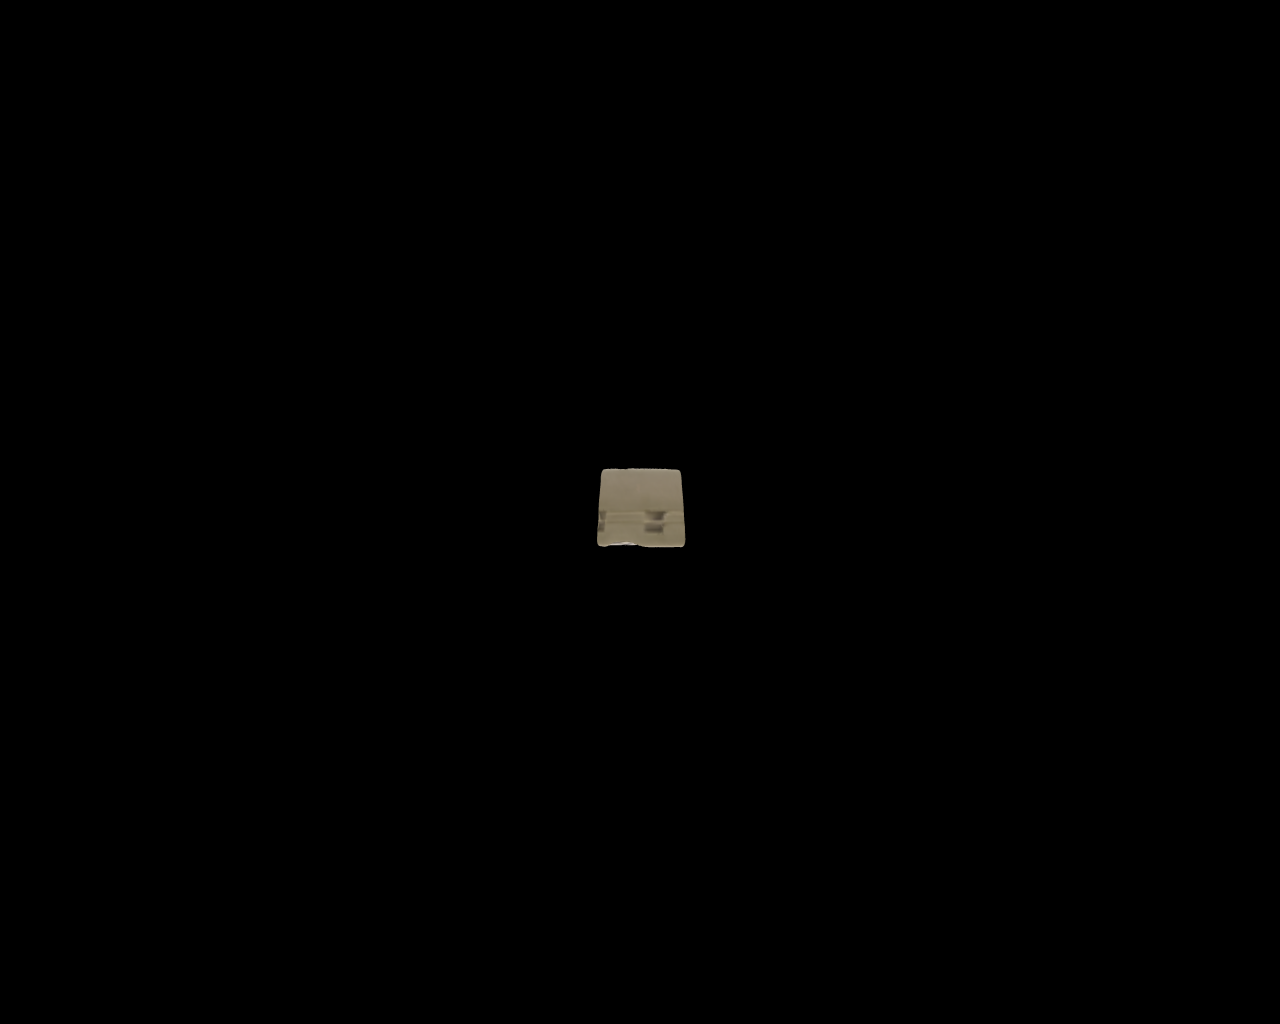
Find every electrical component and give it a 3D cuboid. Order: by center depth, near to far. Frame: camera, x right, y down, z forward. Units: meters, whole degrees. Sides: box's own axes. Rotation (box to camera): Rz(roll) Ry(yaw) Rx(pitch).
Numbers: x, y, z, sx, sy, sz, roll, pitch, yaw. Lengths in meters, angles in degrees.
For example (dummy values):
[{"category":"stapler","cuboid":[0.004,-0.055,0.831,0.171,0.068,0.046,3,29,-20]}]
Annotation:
[{"category":"electrical component","cuboid":[0.001,-0.003,0.650,0.055,0.047,0.055,0,0,0]}]
